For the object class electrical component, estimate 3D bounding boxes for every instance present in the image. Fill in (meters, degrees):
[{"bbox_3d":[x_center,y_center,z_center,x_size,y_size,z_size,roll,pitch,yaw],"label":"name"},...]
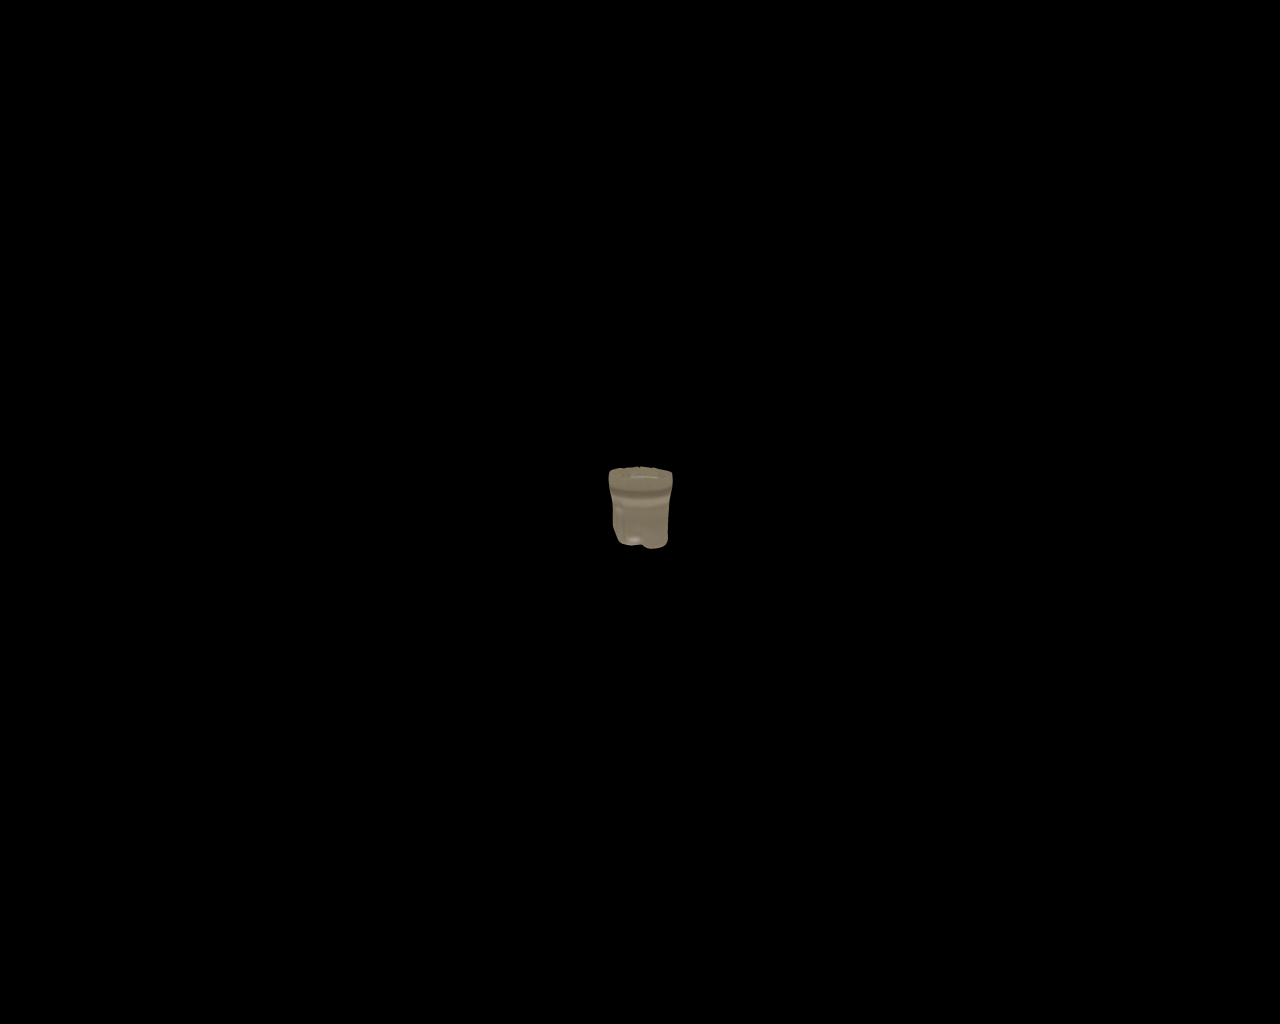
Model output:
[{"bbox_3d":[0.001,-0.003,0.650,0.040,0.046,0.040,0,13,0],"label":"electrical component"}]
